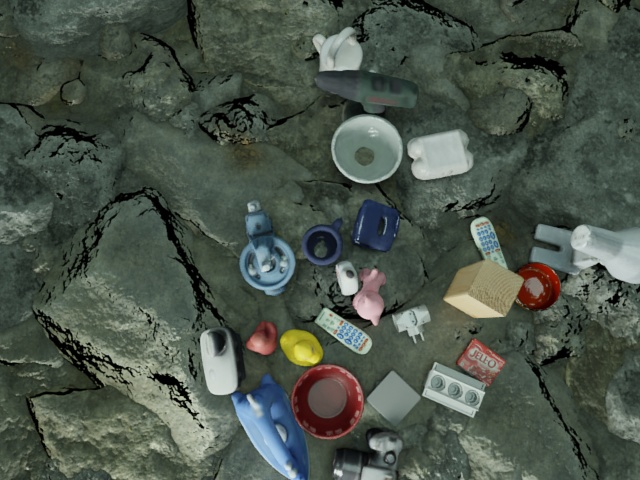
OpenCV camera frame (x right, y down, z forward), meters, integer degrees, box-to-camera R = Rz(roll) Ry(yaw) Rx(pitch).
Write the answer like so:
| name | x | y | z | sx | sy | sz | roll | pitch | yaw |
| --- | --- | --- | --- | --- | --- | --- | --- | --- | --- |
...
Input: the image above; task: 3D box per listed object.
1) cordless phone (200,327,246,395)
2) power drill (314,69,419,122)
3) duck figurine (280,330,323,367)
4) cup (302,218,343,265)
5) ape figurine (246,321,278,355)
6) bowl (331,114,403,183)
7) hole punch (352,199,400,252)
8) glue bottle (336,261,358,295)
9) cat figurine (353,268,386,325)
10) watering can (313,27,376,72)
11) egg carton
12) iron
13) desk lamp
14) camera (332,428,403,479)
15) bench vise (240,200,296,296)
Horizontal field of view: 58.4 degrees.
| name | x | y | z | sx | sy | sz | roll | pitch | yaw |
| --- | --- | --- | --- | --- | --- | --- | --- | --- | --- |
| cordless phone | -0.217 | 0.259 | 1.221 | 0.094 | 0.185 | 0.147 | -13 | 82 | -3 |
| power drill | 0.101 | -0.320 | 1.302 | 0.229 | 0.208 | 0.076 | 3 | 81 | -1 |
| duck figurine | -0.041 | 0.242 | 1.278 | 0.104 | 0.086 | 0.077 | 33 | 82 | 4 |
| cup | 0.012 | 0.005 | 1.310 | 0.091 | 0.095 | 0.118 | 35 | 82 | 4 |
| ape figurine | -0.130 | 0.221 | 1.276 | 0.078 | 0.092 | 0.076 | -22 | 83 | -4 |
| bowl | 0.109 | -0.207 | 1.354 | 0.167 | 0.074 | 0.167 | 0 | 82 | -1 |
| hole punch | 0.132 | -0.033 | 1.320 | 0.101 | 0.091 | 0.109 | 13 | 81 | 1 |
| glue bottle | 0.061 | 0.080 | 1.261 | 0.037 | 0.173 | 0.078 | -18 | 82 | -4 |
| cat figurine | 0.114 | 0.124 | 1.283 | 0.067 | 0.117 | 0.128 | 12 | 81 | 1 |
| watering can | 0.056 | -0.419 | 1.323 | 0.173 | 0.194 | 0.101 | 19 | 82 | 2 |
| egg carton | 0.286 | -0.202 | 1.360 | 0.150 | 0.069 | 0.107 | -13 | 82 | -3 |
| iron | -0.091 | 0.424 | 1.222 | 0.118 | 0.141 | 0.258 | -30 | 83 | -5 |
| desk lamp | 0.603 | 0.022 | 1.263 | 0.203 | 0.213 | 0.118 | 14 | 81 | 1 |
| camera | 0.100 | 0.481 | 1.239 | 0.137 | 0.101 | 0.143 | 12 | 81 | 0 |
| bench vise | -0.134 | 0.017 | 1.241 | 0.121 | 0.219 | 0.207 | -32 | 84 | -6 |
